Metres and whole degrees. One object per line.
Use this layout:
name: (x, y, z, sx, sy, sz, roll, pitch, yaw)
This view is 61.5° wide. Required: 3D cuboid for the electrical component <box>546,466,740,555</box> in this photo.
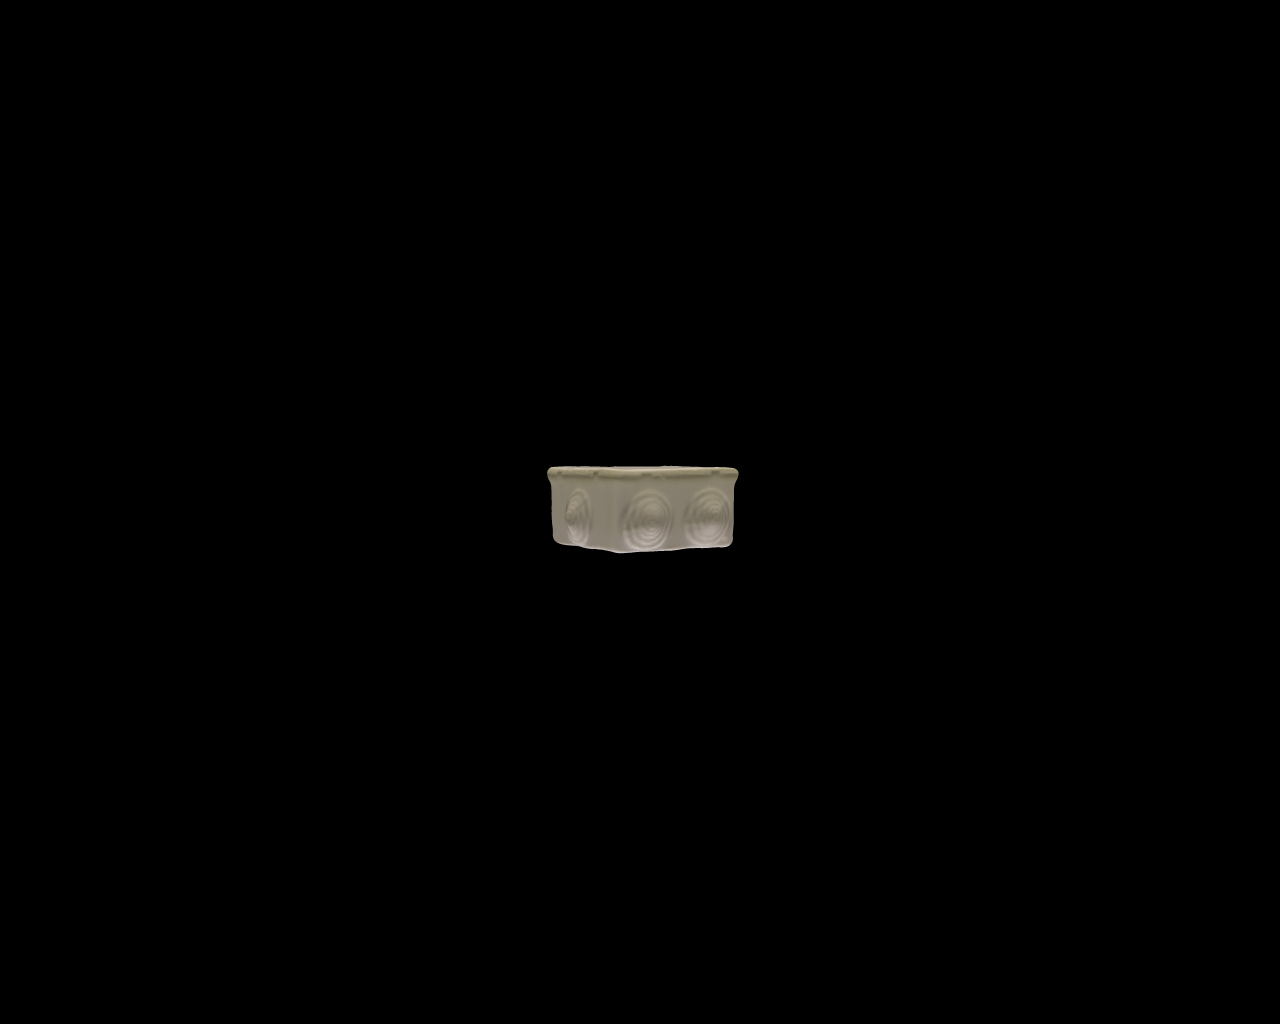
electrical component: (0.001, -0.003, 0.650, 0.100, 0.048, 0.099, -2, 4, -31)
